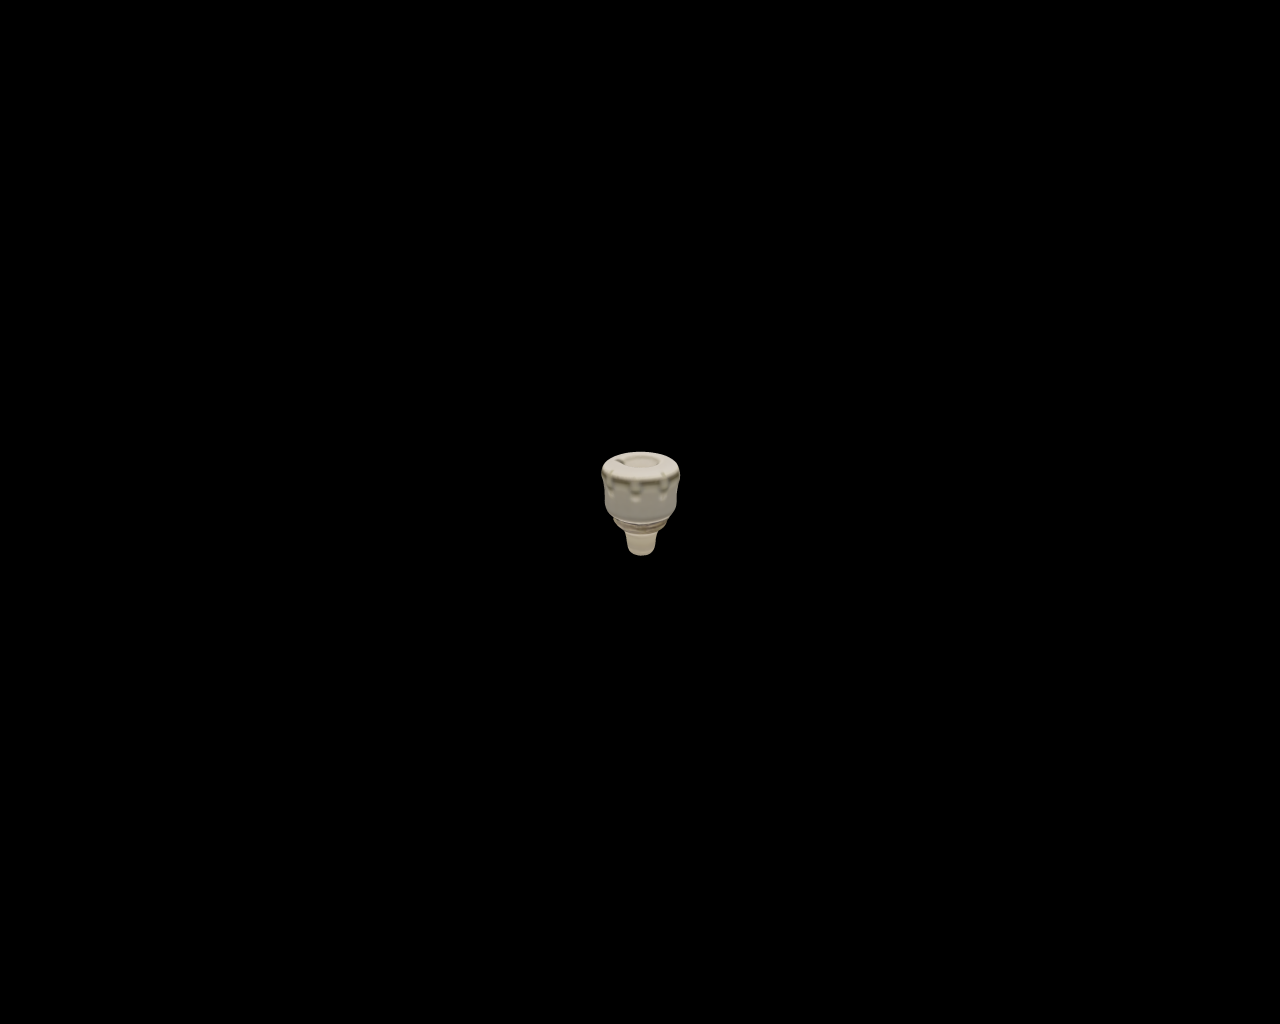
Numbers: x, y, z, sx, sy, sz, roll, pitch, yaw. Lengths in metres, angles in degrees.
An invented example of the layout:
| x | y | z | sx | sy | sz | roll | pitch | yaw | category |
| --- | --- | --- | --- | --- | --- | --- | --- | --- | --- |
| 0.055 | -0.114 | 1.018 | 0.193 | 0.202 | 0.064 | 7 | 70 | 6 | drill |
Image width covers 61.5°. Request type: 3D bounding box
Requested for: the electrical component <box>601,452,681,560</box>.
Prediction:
| x | y | z | sx | sy | sz | roll | pitch | yaw | category |
| --- | --- | --- | --- | --- | --- | --- | --- | --- | --- |
| 0.001 | -0.003 | 0.650 | 0.048 | 0.062 | 0.048 | 0 | 22 | 0 | electrical component |
